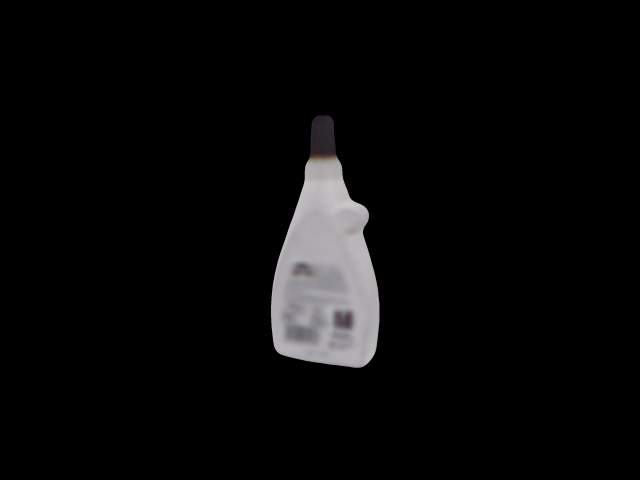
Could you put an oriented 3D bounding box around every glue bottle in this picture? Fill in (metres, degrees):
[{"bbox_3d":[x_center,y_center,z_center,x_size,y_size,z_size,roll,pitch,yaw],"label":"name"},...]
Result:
[{"bbox_3d":[0.004,0.001,0.400,0.078,0.173,0.037,6,17,19],"label":"glue bottle"}]
